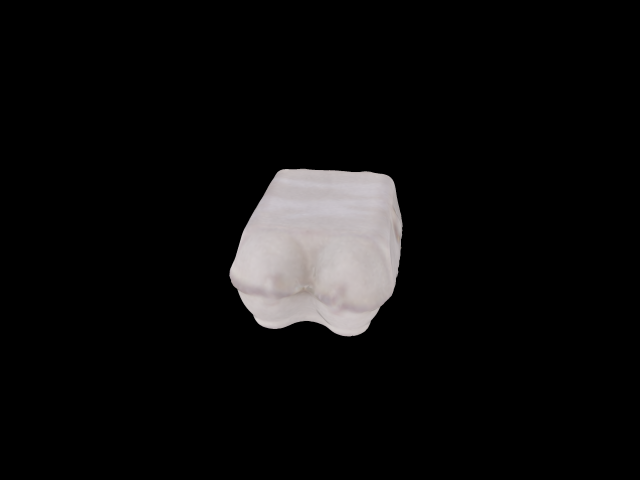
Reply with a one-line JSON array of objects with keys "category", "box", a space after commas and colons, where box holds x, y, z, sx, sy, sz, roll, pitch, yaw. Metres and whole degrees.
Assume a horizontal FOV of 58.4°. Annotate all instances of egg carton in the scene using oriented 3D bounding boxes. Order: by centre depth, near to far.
[{"category": "egg carton", "box": [0.004, 0.001, 0.400, 0.107, 0.069, 0.150, 4, 29, 7]}]
